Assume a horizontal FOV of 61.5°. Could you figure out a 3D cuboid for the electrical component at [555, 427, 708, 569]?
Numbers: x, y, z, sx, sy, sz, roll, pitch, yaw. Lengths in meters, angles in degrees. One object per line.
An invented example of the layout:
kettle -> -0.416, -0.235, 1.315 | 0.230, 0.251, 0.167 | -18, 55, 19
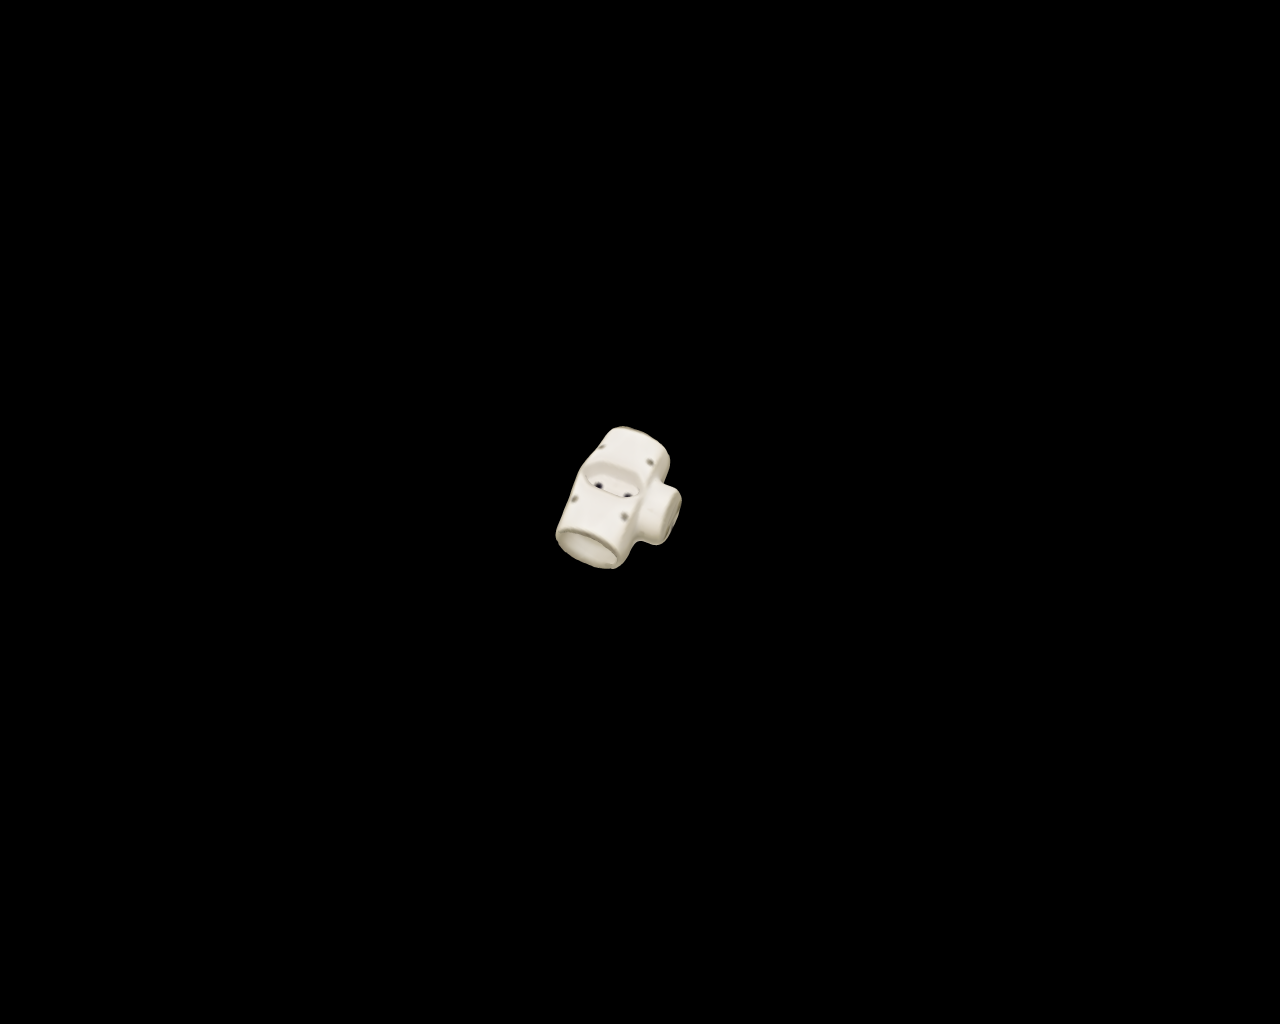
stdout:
electrical component -> 0.001, -0.003, 0.650 | 0.079, 0.077, 0.043 | 21, -28, 12
